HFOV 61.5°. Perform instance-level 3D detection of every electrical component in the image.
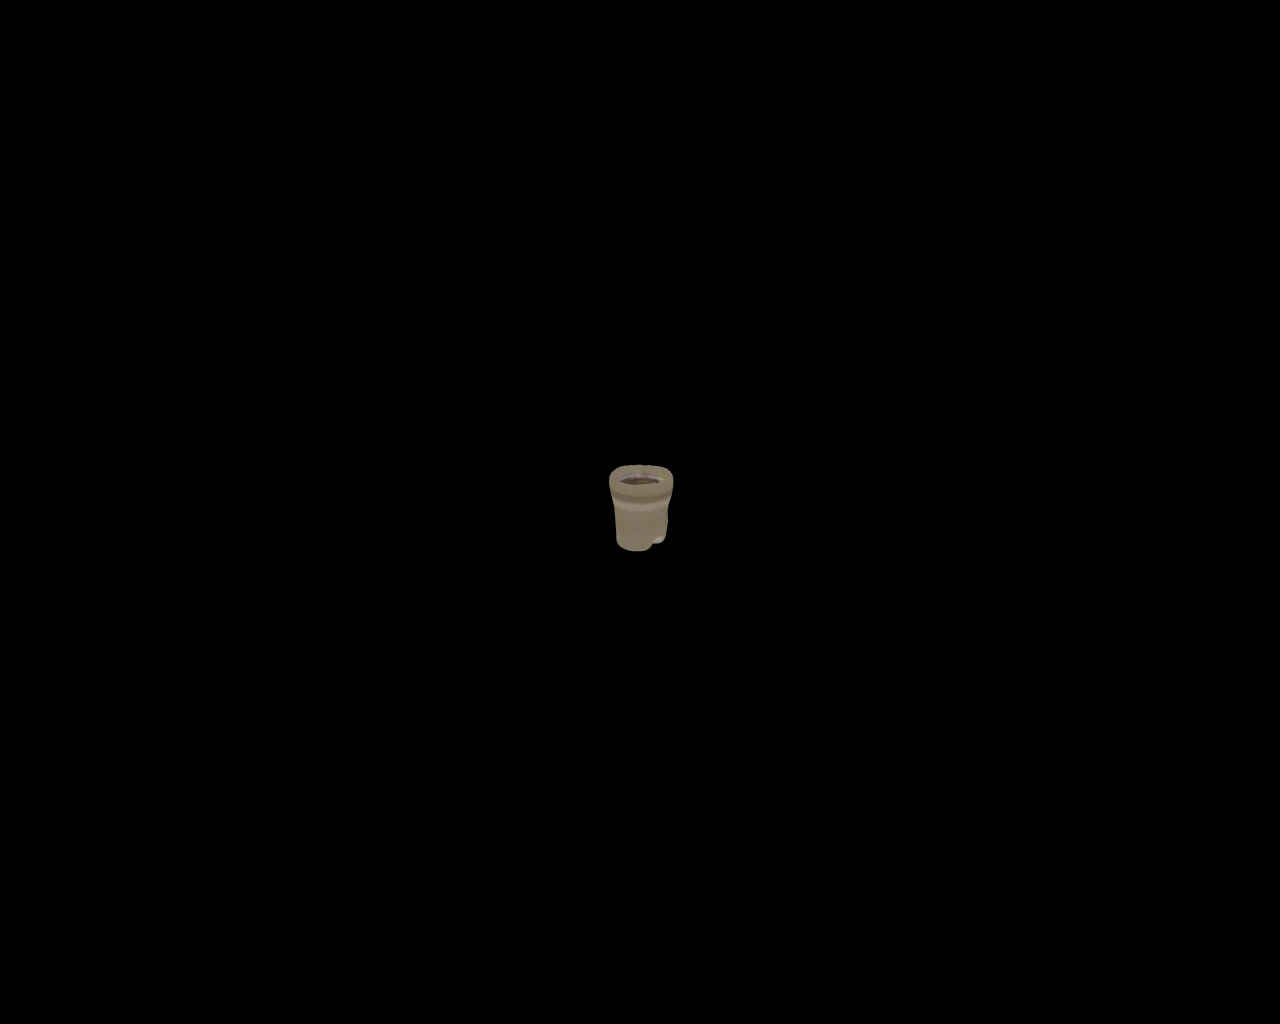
[{"bbox_3d":[0.001,-0.003,0.650,0.040,0.046,0.040,0,22,0],"label":"electrical component"}]
